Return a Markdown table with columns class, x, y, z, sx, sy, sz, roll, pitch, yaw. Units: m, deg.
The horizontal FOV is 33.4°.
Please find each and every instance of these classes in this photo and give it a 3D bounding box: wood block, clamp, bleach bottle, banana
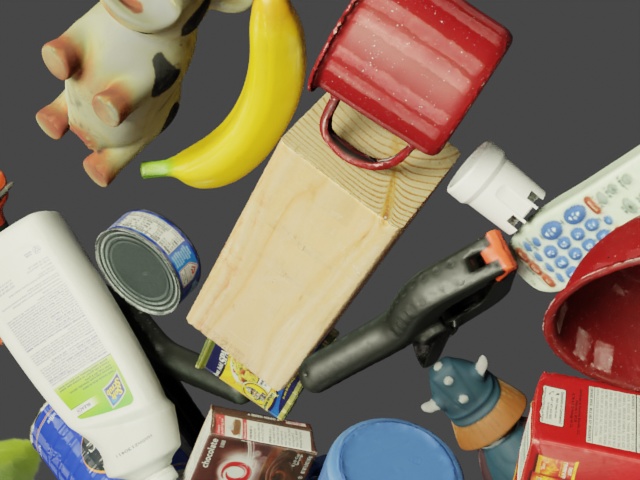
| class | x | y | z | sx | sy | sz | roll | pitch | yaw |
| --- | --- | --- | --- | --- | --- | --- | --- | --- | --- |
| wood block | -0.004 | 0.001 | 0.712 | 0.090 | 0.090 | 0.206 | 38 | 138 | 4 |
| clamp | 0.075 | 0.050 | 0.700 | 0.172 | 0.120 | 0.039 | -39 | 70 | 38 |
| bleach bottle | -0.196 | 0.105 | 0.879 | 0.103 | 0.068 | 0.251 | -33 | 84 | 12 |
| banana | -0.050 | -0.086 | 0.699 | 0.198 | 0.069 | 0.037 | -47 | 47 | 44 |
| clamp | -0.152 | 0.110 | 0.958 | 0.210 | 0.036 | 0.165 | 36 | 145 | 11 |

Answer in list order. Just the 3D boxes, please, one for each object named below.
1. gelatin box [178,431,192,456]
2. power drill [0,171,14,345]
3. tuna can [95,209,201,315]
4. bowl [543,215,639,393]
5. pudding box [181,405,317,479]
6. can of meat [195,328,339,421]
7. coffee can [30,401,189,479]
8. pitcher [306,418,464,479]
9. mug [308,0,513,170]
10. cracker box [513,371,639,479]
| class | x | y | z | sx | sy | sz | roll | pitch | yaw |
| --- | --- | --- | --- | --- | --- | --- | --- | --- | --- |
| gelatin box | -0.151 | 0.214 | 1.047 | 0.089 | 0.030 | 0.073 | 30 | 137 | 22 |
| power drill | -0.328 | 0.013 | 0.997 | 0.185 | 0.057 | 0.187 | 11 | 133 | 25 |
| tuna can | -0.140 | 0.018 | 0.873 | 0.086 | 0.033 | 0.086 | 21 | 134 | 22 |
| bowl | 0.203 | 0.027 | 0.577 | 0.162 | 0.055 | 0.162 | 7 | 149 | 4 |
| pudding box | -0.063 | 0.192 | 0.873 | 0.090 | 0.039 | 0.114 | 13 | 121 | -15 |
| can of meat | -0.042 | 0.085 | 0.839 | 0.084 | 0.057 | 0.102 | 34 | 139 | 6 |
| coffee can | -0.180 | 0.200 | 0.955 | 0.140 | 0.102 | 0.103 | 42 | 143 | 32 |
| pitcher | 0.033 | 0.253 | 0.882 | 0.149 | 0.144 | 0.243 | 18 | 131 | 7 |
| mug | 0.046 | -0.090 | 0.591 | 0.081 | 0.093 | 0.117 | 33 | 110 | 2 |
| cracker box | 0.225 | 0.176 | 0.659 | 0.214 | 0.072 | 0.164 | 10 | 128 | 9 |
